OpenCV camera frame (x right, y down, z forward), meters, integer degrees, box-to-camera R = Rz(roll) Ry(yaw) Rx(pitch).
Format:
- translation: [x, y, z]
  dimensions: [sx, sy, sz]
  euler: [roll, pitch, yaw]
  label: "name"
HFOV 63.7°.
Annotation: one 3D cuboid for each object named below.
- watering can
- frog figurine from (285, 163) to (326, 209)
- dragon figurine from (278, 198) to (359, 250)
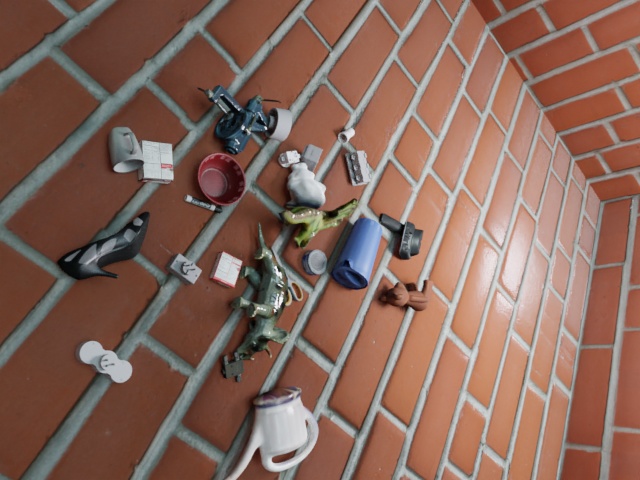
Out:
- translation: [-0.143, 0.545, 1.456]
  dimensions: [0.349, 0.103, 0.226]
  euler: [-4, 81, -42]
  label: "watering can"
- translation: [-0.045, -0.179, 1.719]
  dimensions: [0.137, 0.122, 0.160]
  euler: [7, 87, -20]
  label: "frog figurine"
- translation: [0.005, -0.082, 1.623]
  dimensions: [0.243, 0.407, 0.123]
  euler: [-27, 82, -3]
  label: "dragon figurine"
